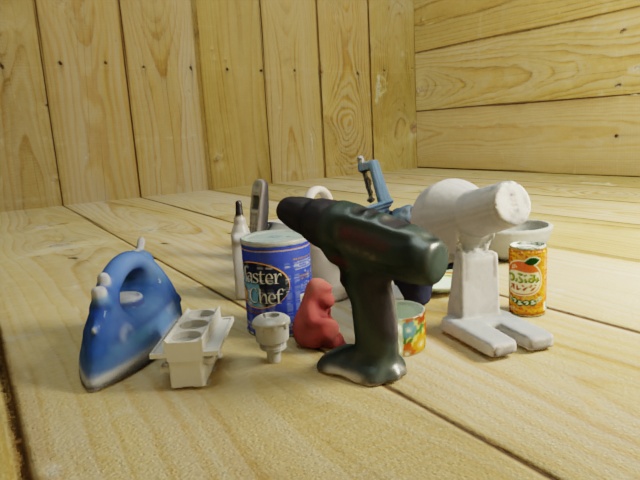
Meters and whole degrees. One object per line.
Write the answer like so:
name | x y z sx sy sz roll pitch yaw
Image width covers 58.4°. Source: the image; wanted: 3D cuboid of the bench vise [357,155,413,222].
bench vise | 0.157 -0.097 1.394 0.207 0.220 0.122 0 12 18

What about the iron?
iron | -0.269 0.086 0.781 0.118 0.141 0.258 -3 11 0

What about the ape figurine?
ape figurine | -0.001 0.097 0.776 0.076 0.092 0.078 0 11 14

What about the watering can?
watering can | 0.010 0.003 0.989 0.172 0.194 0.101 -1 11 10

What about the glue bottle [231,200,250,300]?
glue bottle | -0.139 0.015 1.024 0.037 0.173 0.078 -4 11 -5

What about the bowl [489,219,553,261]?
bowl | 0.398 0.002 1.197 0.167 0.075 0.167 -3 11 1

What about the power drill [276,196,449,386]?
power drill | 0.040 0.055 0.677 0.228 0.208 0.076 6 14 38

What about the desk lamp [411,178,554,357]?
desk lamp | 0.218 0.022 0.780 0.118 0.213 0.202 -7 12 -19

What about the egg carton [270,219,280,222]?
egg carton | -0.097 -0.013 1.429 0.151 0.069 0.107 -12 14 -38

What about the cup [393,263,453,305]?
cup | 0.166 0.058 0.926 0.117 0.095 0.092 1 12 19

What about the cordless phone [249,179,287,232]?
cordless phone | -0.116 -0.040 1.268 0.094 0.185 0.147 -12 14 -36
